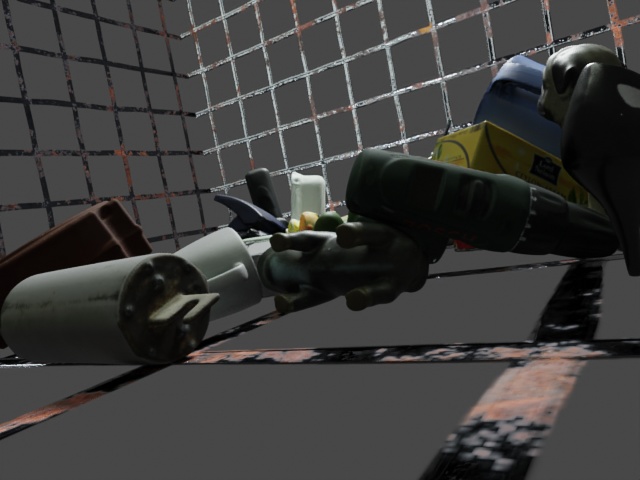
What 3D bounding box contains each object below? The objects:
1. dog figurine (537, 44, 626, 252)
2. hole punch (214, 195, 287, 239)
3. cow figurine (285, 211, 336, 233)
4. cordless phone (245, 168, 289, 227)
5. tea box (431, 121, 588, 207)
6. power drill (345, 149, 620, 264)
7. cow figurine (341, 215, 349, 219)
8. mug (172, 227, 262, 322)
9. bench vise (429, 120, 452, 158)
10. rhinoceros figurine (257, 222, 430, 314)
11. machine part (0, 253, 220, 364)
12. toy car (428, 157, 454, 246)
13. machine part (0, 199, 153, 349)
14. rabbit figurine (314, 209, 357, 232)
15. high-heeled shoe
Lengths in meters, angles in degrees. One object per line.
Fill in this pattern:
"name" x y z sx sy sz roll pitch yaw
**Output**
"dog figurine" 0.303 -0.095 0.500 0.172 0.190 0.121 -10 2 -15
"hole punch" -0.120 -0.027 0.930 0.116 0.092 0.142 -3 -16 22
"cow figurine" -0.001 -0.001 0.856 0.098 0.068 0.167 -3 -13 -13
"cordless phone" -0.135 -0.036 1.031 0.147 0.184 0.089 -16 7 1
"tea box" 0.213 -0.058 0.594 0.169 0.068 0.098 23 -8 -15
"power drill" 0.129 -0.017 0.522 0.232 0.086 0.207 14 -1 -7
"cow figurine" 0.110 -0.021 0.944 0.127 0.085 0.195 -18 4 -27
"mug" -0.114 0.045 0.496 0.107 0.080 0.110 -25 13 -20
"bench vise" 0.277 -0.092 0.843 0.241 0.128 0.223 28 11 23
"rhinoceros figurine" 0.008 0.020 0.495 0.112 0.073 0.190 -15 5 -43
"machine part" -0.167 0.055 0.408 0.243 0.079 0.079 -10 2 36
"toy car" 0.184 -0.047 0.788 0.109 0.161 0.103 -25 49 -27
"machine part" -0.318 0.035 0.663 0.201 0.087 0.201 -35 11 -20
"rabbit figurine" 0.063 -0.003 0.719 0.170 0.121 0.159 -32 -4 38
"high-heeled shoe" 0.276 -0.063 0.385 0.249 0.145 0.086 -14 4 -23
